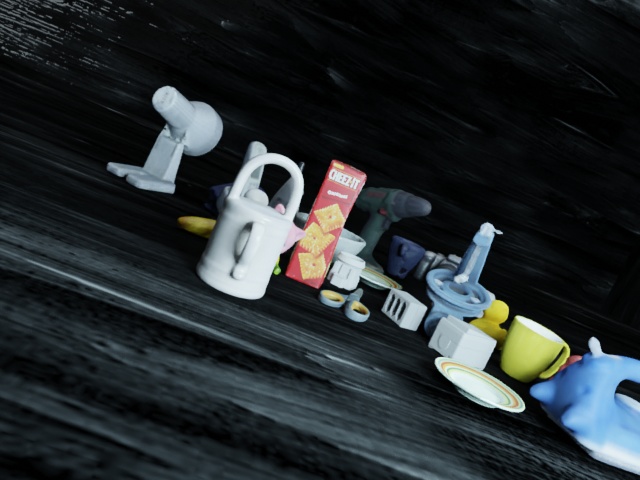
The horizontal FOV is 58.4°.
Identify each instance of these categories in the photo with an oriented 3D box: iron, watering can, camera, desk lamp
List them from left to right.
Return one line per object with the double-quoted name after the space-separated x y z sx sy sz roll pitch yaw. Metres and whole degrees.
-0.321 -0.214 1.233 0.117 0.213 0.204 26 9 18 "desk lamp"
-0.093 -0.029 0.792 0.101 0.194 0.172 17 11 -35 "watering can"
0.323 0.083 1.515 0.143 0.101 0.137 26 9 16 "camera"
0.430 0.231 0.783 0.259 0.141 0.118 21 9 -14 "iron"

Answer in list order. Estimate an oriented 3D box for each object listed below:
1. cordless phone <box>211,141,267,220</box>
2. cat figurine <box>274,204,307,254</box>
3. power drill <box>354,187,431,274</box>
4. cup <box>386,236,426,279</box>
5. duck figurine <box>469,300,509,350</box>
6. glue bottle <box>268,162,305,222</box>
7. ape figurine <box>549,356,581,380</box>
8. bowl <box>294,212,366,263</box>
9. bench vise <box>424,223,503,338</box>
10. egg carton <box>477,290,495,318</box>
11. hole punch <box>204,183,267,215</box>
-0.128 -0.096 1.130 0.094 0.185 0.148 27 9 19 "cordless phone"
-0.093 -0.010 0.925 0.127 0.118 0.067 25 9 8 "cat figurine"
0.148 -0.029 1.374 0.076 0.208 0.228 16 12 -41 "power drill"
0.203 0.049 1.426 0.091 0.095 0.118 25 9 11 "cup"
0.348 0.164 1.148 0.078 0.086 0.104 21 9 -16 "duck figurine"
-0.073 -0.104 1.358 0.078 0.173 0.037 28 10 28 "glue bottle"
0.387 0.221 0.889 0.078 0.092 0.076 20 10 -24 "ape figurine"
0.012 0.004 1.255 0.167 0.075 0.167 23 9 -3 "bowl"
0.253 0.066 1.045 0.121 0.220 0.207 23 9 -1 "bench vise"
0.344 0.135 1.365 0.151 0.069 0.107 17 11 -37 "egg carton"
-0.183 -0.088 1.243 0.101 0.091 0.108 15 12 -44 "hole punch"
